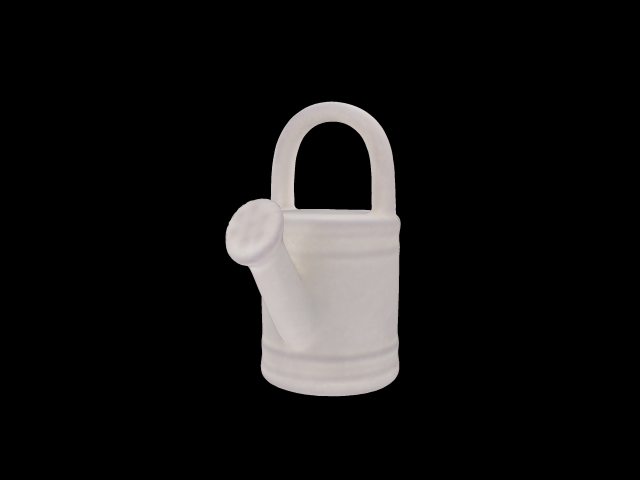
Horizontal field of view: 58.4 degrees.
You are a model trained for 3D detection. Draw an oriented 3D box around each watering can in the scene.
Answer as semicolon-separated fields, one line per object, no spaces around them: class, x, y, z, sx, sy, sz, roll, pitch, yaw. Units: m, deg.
watering can;0.006;0.002;0.399;0.100;0.194;0.173;1;7;9
